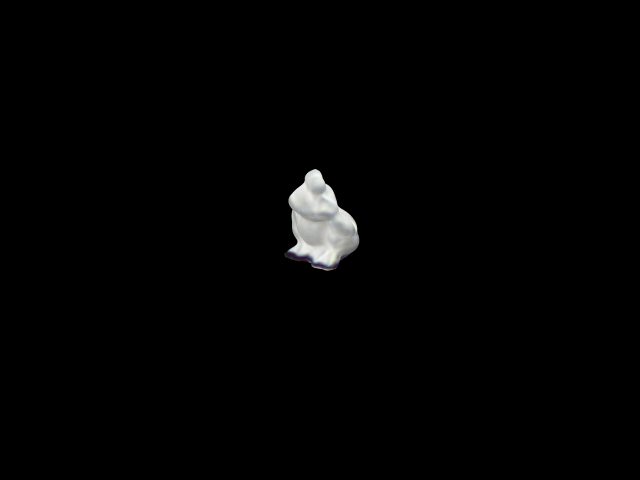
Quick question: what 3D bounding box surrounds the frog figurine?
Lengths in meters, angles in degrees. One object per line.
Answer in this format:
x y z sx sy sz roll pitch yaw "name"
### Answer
0.003 -0.043 0.850 0.123 0.157 0.139 -9 21 -24 "frog figurine"
